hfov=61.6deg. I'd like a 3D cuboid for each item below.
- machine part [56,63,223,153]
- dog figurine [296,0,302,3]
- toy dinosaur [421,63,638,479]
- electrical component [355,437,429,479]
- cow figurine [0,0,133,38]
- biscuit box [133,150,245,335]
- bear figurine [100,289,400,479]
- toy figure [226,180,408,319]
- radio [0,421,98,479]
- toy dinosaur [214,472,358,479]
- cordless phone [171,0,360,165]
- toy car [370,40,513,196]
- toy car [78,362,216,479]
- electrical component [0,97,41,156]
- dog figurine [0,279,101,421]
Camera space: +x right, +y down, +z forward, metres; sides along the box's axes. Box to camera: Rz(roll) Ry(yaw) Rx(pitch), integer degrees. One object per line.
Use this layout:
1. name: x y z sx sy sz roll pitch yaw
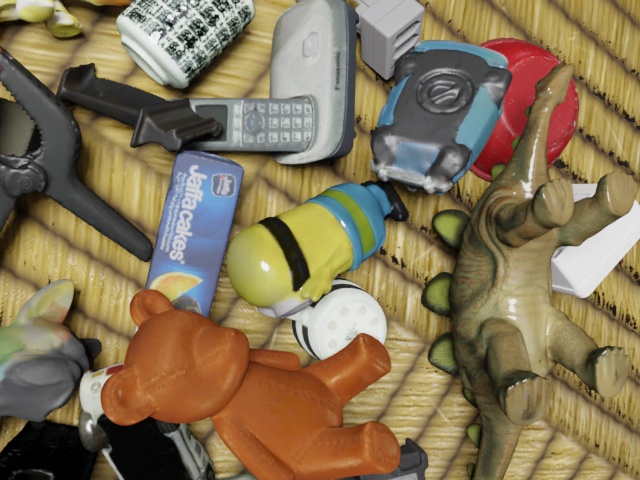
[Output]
1. machine part: -0.160 -0.112 0.460 0.139 0.084 0.039 23 124 12
2. dog figurine: -0.035 -0.320 0.447 0.190 0.172 0.121 42 72 -19
3. toy dinosaur: 0.170 0.081 0.492 0.105 0.199 0.470 5 97 -13
4. electrical component: 0.051 0.253 0.550 0.119 0.048 0.074 -4 93 -15
5. cow figurine: -0.241 -0.221 0.445 0.167 0.068 0.098 -17 89 -5
6. biscuit box: -0.120 0.023 0.478 0.059 0.063 0.202 13 97 -14
7. bear figurine: -0.048 0.104 0.405 0.132 0.120 0.195 -31 123 26
8. toy figure: -0.003 -0.001 0.492 0.180 0.082 0.089 -38 83 -27
9. radio: -0.221 0.226 0.390 0.073 0.230 0.131 16 86 -16
10. toy dinosaur: 0.009 0.301 0.484 0.192 0.131 0.404 -7 91 -6
11. cordless phone: -0.056 -0.144 0.499 0.184 0.089 0.146 1 92 5
12. toy car: 0.115 -0.104 0.517 0.109 0.102 0.161 16 71 21
13. toy car: -0.144 0.183 0.468 0.073 0.056 0.201 -14 124 -5
14. electrical component: -0.266 -0.087 0.460 0.078 0.045 0.102 12 90 -8
15. dog figurine: -0.298 0.111 0.434 0.219 0.192 0.108 -34 126 -38
